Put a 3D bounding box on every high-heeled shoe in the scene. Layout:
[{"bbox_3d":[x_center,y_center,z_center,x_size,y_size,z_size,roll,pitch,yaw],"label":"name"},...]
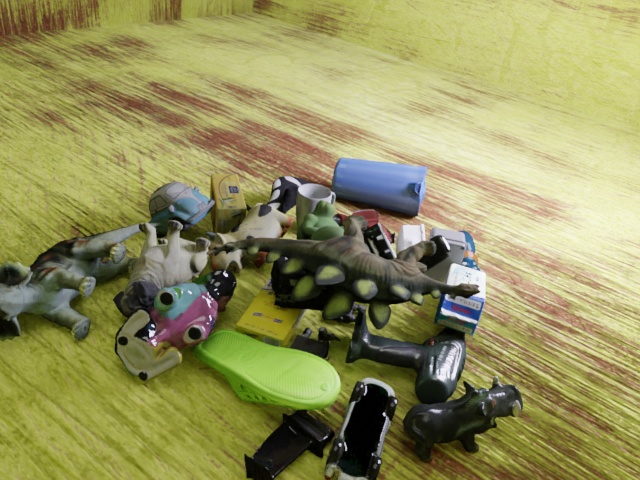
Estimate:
[{"bbox_3d":[-0.073,-0.081,1.316,0.249,0.086,0.145,-27,50,-36],"label":"high-heeled shoe"}]

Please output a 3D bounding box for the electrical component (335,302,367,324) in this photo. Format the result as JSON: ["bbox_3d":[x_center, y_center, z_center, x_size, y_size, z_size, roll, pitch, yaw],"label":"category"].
[{"bbox_3d":[0.043,0.137,1.053,0.094,0.021,0.063,14,33,7],"label":"electrical component"}]

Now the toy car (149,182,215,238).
[{"bbox_3d":[-0.319,-0.075,1.180,0.162,0.102,0.109,-13,23,37],"label":"toy car"}]

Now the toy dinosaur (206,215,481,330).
[{"bbox_3d":[0.042,0.046,0.949,0.472,0.104,0.198,13,36,14],"label":"toy dinosaur"}]

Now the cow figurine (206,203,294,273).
[{"bbox_3d":[-0.159,-0.002,1.136,0.127,0.085,0.195,36,59,2],"label":"cow figurine"}]

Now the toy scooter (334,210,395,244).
[{"bbox_3d":[0.115,-0.023,1.275,0.135,0.075,0.184,-16,35,-35],"label":"toy scooter"}]

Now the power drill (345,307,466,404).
[{"bbox_3d":[0.155,0.190,0.954,0.207,0.086,0.232,21,26,6],"label":"power drill"}]

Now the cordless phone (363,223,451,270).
[{"bbox_3d":[0.165,0.017,1.089,0.088,0.184,0.146,1,60,-49],"label":"cordless phone"}]

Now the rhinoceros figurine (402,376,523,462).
[{"bbox_3d":[0.215,0.264,0.816,0.190,0.111,0.073,-10,34,-13],"label":"rhinoceros figurine"}]

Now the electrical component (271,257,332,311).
[{"bbox_3d":[-0.033,0.072,1.022,0.115,0.058,0.134,10,33,-14],"label":"electrical component"}]

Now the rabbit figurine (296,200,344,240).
[{"bbox_3d":[-0.002,-0.003,1.134,0.159,0.121,0.170,-32,10,-5],"label":"rabbit figurine"}]

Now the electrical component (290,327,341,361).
[{"bbox_3d":[-0.013,0.190,0.935,0.078,0.045,0.102,22,35,18],"label":"electrical component"}]

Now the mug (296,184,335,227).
[{"bbox_3d":[-0.013,-0.074,1.289,0.081,0.107,0.109,32,36,31],"label":"mug"}]

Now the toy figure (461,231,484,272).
[{"bbox_3d":[0.339,0.039,1.244,0.064,0.057,0.154,4,37,4],"label":"toy figure"}]

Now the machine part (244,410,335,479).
[{"bbox_3d":[-0.045,0.296,0.771,0.084,0.039,0.139,36,39,28],"label":"machine part"}]

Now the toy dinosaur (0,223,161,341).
[{"bbox_3d":[-0.464,0.057,0.982,0.192,0.131,0.405,13,27,6],"label":"toy dinosaur"}]

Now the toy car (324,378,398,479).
[{"bbox_3d":[0.064,0.286,0.798,0.074,0.056,0.202,21,35,8],"label":"toy car"}]

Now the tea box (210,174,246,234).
[{"bbox_3d":[-0.217,-0.075,1.253,0.068,0.098,0.170,-1,32,-15],"label":"tea box"}]

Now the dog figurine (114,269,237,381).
[{"bbox_3d":[-0.234,0.129,0.925,0.108,0.191,0.219,49,9,-3],"label":"dog figurine"}]

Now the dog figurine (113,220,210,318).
[{"bbox_3d":[-0.294,0.079,1.024,0.121,0.172,0.190,-9,60,37],"label":"dog figurine"}]
